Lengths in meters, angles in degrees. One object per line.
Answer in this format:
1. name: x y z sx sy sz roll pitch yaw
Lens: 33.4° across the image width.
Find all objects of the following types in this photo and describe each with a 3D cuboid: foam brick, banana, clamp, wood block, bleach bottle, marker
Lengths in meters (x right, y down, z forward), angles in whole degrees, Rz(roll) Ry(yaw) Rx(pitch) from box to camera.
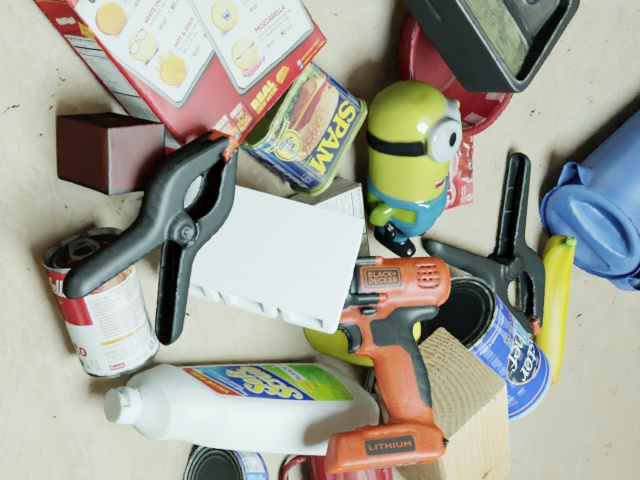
1. foam brick: -0.160 -0.068 0.819 0.052 0.078 0.051 -11 109 -41
2. banana: 0.271 0.071 1.240 0.069 0.037 0.198 -64 156 -61
3. clamp: 0.195 0.030 1.176 0.164 0.036 0.210 -35 122 -25
4. wood block: 0.126 0.189 1.056 0.090 0.090 0.206 -39 148 -16
5. clamp: -0.109 -0.001 0.814 0.171 0.039 0.120 -53 144 -11
6. bleach bottle: -0.070 0.150 0.939 0.250 0.103 0.068 7 110 -42
7. marker: 0.064 0.113 1.101 0.020 0.020 0.121 11 95 -42

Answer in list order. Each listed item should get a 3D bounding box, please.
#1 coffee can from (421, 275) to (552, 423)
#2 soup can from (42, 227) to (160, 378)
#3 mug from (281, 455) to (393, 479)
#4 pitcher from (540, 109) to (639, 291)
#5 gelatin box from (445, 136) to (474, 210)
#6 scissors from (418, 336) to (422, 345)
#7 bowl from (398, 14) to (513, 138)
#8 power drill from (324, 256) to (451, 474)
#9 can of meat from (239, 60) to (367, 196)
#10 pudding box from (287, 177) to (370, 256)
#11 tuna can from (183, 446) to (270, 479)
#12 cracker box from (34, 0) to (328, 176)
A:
1. coffee can: 0.172 0.118 1.137 0.102 0.103 0.140 -55 130 -15
2. soup can: -0.172 0.050 0.848 0.068 0.069 0.102 -30 121 -31
3. mug: 0.019 0.232 1.058 0.117 0.093 0.081 -9 107 0
4. pitcher: 0.382 -0.066 1.251 0.242 0.145 0.149 -42 157 -28
5. gelatin box: 0.123 -0.074 1.090 0.073 0.030 0.089 -15 111 -37
6. scissors: 0.092 0.171 1.100 0.096 0.016 0.201 -46 148 -8
7. bowl: 0.128 -0.184 1.047 0.161 0.055 0.162 -12 110 -37
8. power drill: 0.032 0.104 0.926 0.184 0.057 0.187 -3 75 -9
9. can of meat: -0.018 -0.104 0.945 0.083 0.058 0.102 35 78 -38
10. pudding box: -0.007 0.001 0.996 0.113 0.039 0.090 -24 116 -35
11. tuna can: -0.084 0.224 0.960 0.033 0.086 0.086 13 94 -44
12. cracker box: -0.111 -0.182 0.834 0.164 0.072 0.213 -51 128 -18
